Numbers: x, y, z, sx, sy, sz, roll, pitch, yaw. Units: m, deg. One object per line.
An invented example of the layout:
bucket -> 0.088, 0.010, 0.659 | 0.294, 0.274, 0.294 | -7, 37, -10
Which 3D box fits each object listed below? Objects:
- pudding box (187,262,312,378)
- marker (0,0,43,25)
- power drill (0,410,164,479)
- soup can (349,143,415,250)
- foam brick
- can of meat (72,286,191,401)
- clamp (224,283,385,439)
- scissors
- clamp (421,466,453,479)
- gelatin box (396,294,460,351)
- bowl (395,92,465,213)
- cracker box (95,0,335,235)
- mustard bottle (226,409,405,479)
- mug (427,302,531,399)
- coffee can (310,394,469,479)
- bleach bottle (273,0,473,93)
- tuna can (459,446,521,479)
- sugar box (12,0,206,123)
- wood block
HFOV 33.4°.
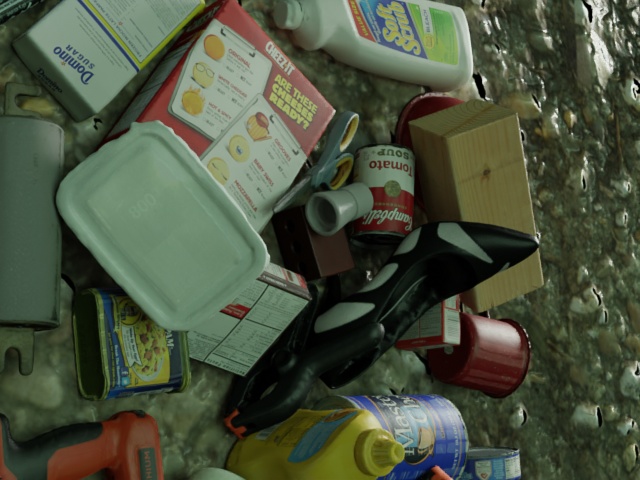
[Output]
pudding box -> -0.076, 0.068, 0.983 | 0.089, 0.114, 0.039 | 24, 28, -35
marker -> -0.261, -0.205, 0.922 | 0.121, 0.020, 0.020 | -39, 107, -28
power drill -> -0.217, 0.215, 0.864 | 0.187, 0.057, 0.184 | 0, 81, -41
soup can -> 0.068, -0.046, 1.153 | 0.068, 0.069, 0.102 | 16, 71, -37
foam brick -> -0.007, 0.001, 1.089 | 0.051, 0.053, 0.078 | -18, 92, -41
can of meat -> -0.166, 0.088, 0.934 | 0.083, 0.058, 0.102 | -2, 83, -39
clamp -> -0.030, 0.114, 1.027 | 0.171, 0.120, 0.039 | -39, 123, -8
scissors -> 0.001, -0.081, 1.064 | 0.201, 0.016, 0.096 | -21, 128, -70
clamp -> 0.090, 0.325, 1.066 | 0.164, 0.036, 0.210 | 19, 101, -41
gelatin box -> 0.118, 0.074, 1.168 | 0.030, 0.073, 0.089 | 14, 72, -39
bowl -> 0.164, -0.102, 1.254 | 0.161, 0.055, 0.162 | 10, 75, -39
cracker box -> -0.099, -0.099, 1.019 | 0.164, 0.072, 0.213 | 46, 55, -25
mustard bottle -> 0.004, 0.192, 0.967 | 0.096, 0.192, 0.058 | -37, 105, -39
mug -> 0.174, 0.116, 1.202 | 0.081, 0.093, 0.117 | 15, 58, -33
coffee can -> 0.065, 0.207, 1.077 | 0.140, 0.103, 0.103 | 6, 78, -40
bleach bottle -> 0.058, -0.227, 1.185 | 0.250, 0.068, 0.102 | 0, 80, -38
tuna can -> 0.178, 0.249, 1.176 | 0.085, 0.086, 0.034 | 0, 84, -41
sugar box -> -0.190, -0.198, 0.978 | 0.093, 0.048, 0.176 | 51, 57, -20
wood block -> 0.173, -0.038, 1.174 | 0.090, 0.090, 0.206 | -21, 114, -17
